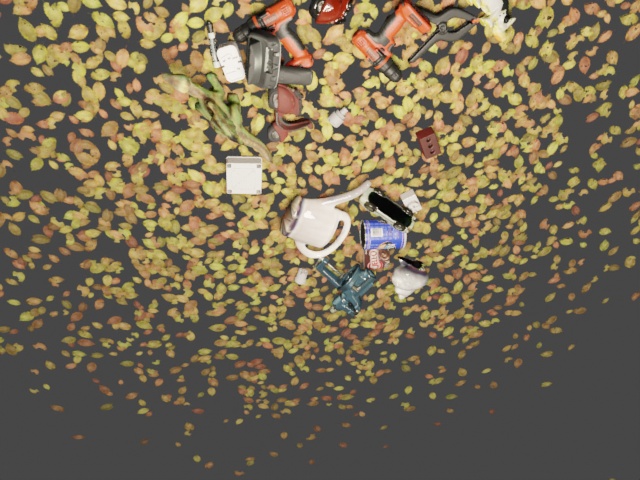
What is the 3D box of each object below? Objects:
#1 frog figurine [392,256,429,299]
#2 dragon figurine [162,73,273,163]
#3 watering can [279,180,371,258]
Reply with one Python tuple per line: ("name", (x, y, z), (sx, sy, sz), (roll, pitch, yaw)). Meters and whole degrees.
("frog figurine", (0.318, 0.155, 1.864), (0.137, 0.124, 0.157), (4, 113, -33))
("dragon figurine", (-0.255, -0.315, 1.403), (0.121, 0.248, 0.405), (-41, 117, 14))
("watering can", (0.005, -0.084, 1.668), (0.223, 0.106, 0.341), (19, 120, -18))
